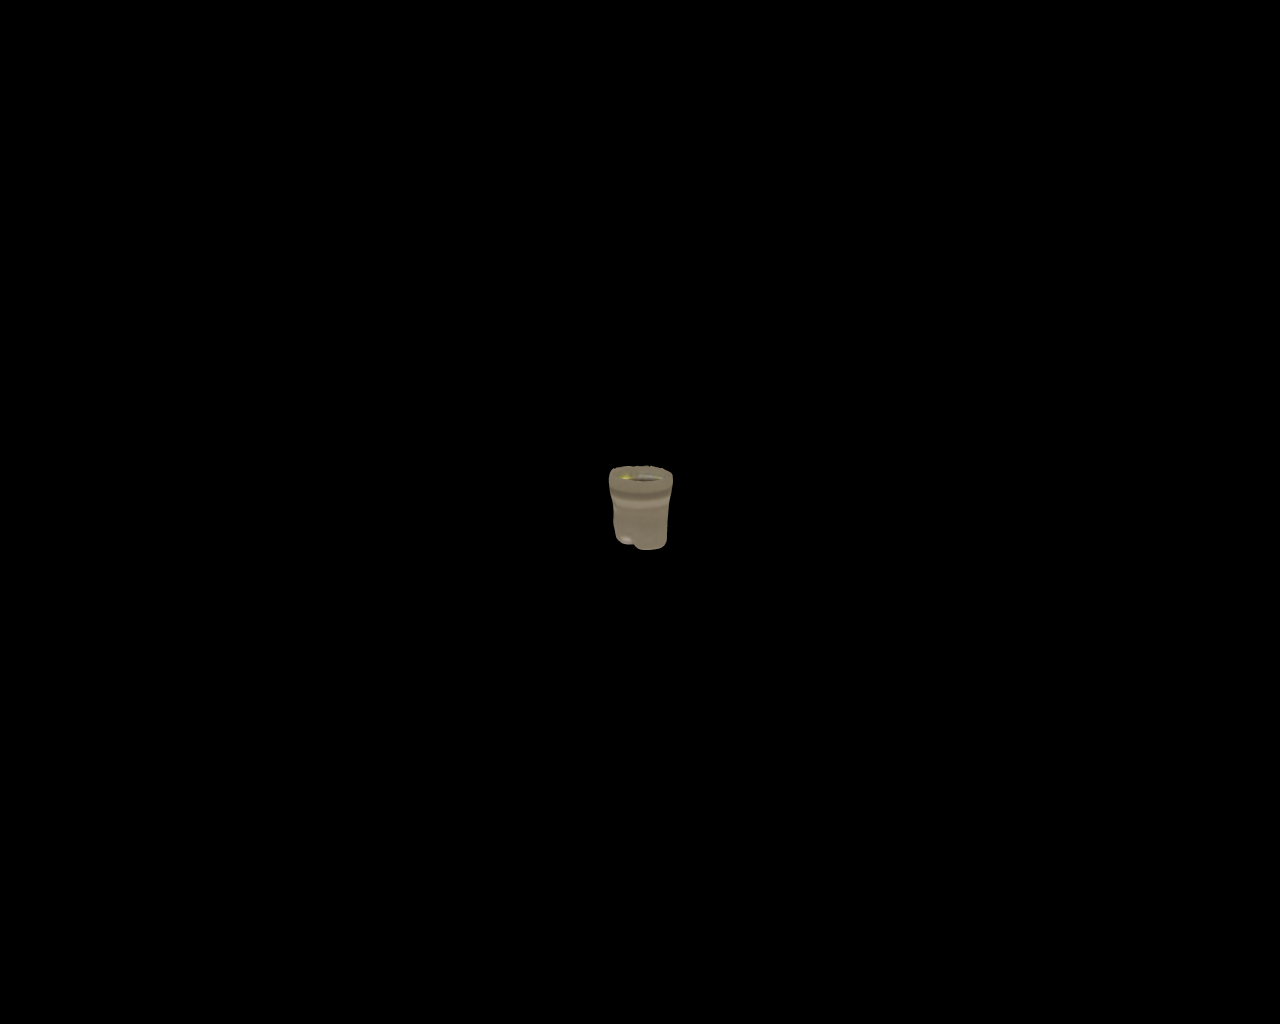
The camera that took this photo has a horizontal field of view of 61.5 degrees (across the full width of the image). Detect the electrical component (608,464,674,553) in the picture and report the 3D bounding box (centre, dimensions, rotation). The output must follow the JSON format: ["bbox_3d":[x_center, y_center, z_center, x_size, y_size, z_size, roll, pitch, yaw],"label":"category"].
[{"bbox_3d":[0.001,-0.003,0.650,0.040,0.046,0.040,0,16,0],"label":"electrical component"}]
